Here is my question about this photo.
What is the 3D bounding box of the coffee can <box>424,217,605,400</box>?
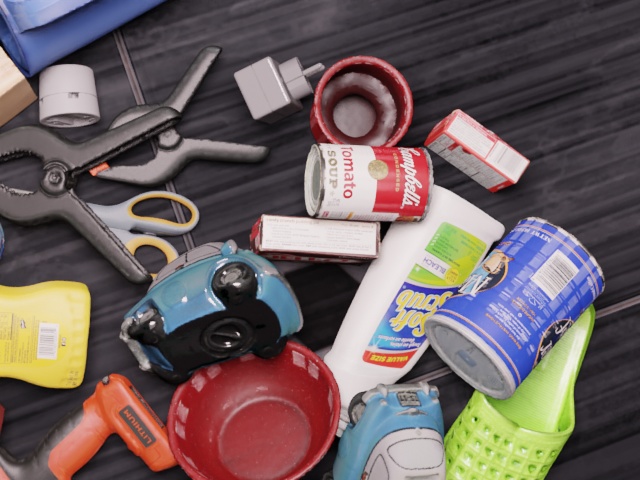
[{"bbox_3d":[0.179,0.063,0.987,0.103,0.103,0.140,46,73,-3],"label":"coffee can"}]

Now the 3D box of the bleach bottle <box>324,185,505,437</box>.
[{"bbox_3d":[0.076,0.074,1.021,0.102,0.068,0.251,28,88,-34],"label":"bleach bottle"}]

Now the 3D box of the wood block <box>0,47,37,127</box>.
[{"bbox_3d":[-0.369,-0.108,0.962,0.206,0.091,0.090,-39,91,-8],"label":"wood block"}]

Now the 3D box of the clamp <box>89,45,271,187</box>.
[{"bbox_3d":[-0.135,-0.094,1.019,0.171,0.039,0.120,-35,87,-2],"label":"clamp"}]

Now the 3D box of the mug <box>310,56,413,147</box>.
[{"bbox_3d":[0.039,-0.110,1.022,0.093,0.081,0.117,-23,89,-9],"label":"mug"}]

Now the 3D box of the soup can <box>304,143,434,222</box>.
[{"bbox_3d":[0.042,-0.051,0.956,0.102,0.069,0.068,2,86,-13],"label":"soup can"}]

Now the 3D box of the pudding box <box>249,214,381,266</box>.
[{"bbox_3d":[-0.007,0.001,1.004,0.113,0.090,0.039,2,85,-8],"label":"pudding box"}]

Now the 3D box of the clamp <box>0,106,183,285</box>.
[{"bbox_3d":[-0.234,-0.045,0.979,0.210,0.036,0.164,3,84,5],"label":"clamp"}]

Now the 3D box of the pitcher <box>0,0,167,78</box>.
[{"bbox_3d":[-0.190,-0.255,0.966,0.242,0.145,0.149,-30,72,-15],"label":"pitcher"}]

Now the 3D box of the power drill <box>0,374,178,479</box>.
[{"bbox_3d":[-0.219,0.228,0.976,0.187,0.057,0.184,-37,91,-9],"label":"power drill"}]

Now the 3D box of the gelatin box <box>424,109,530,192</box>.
[{"bbox_3d":[0.152,-0.086,1.040,0.089,0.073,0.030,35,81,-3],"label":"gelatin box"}]

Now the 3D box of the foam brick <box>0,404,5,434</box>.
[{"bbox_3d":[-0.329,0.163,0.947,0.078,0.053,0.051,-12,43,14],"label":"foam brick"}]

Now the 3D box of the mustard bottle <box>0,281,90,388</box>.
[{"bbox_3d":[-0.307,0.081,0.959,0.191,0.058,0.096,5,100,-16],"label":"mustard bottle"}]

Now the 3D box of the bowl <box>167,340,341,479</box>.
[{"bbox_3d":[-0.056,0.171,0.982,0.162,0.055,0.162,-6,51,7],"label":"bowl"}]

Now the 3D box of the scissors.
[{"bbox_3d":[-0.216,-0.006,1.014,0.201,0.016,0.096,-2,86,-8],"label":"scissors"}]

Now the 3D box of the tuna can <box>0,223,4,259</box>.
[{"bbox_3d":[-0.337,0.001,0.987,0.086,0.034,0.086,1,86,-8],"label":"tuna can"}]
